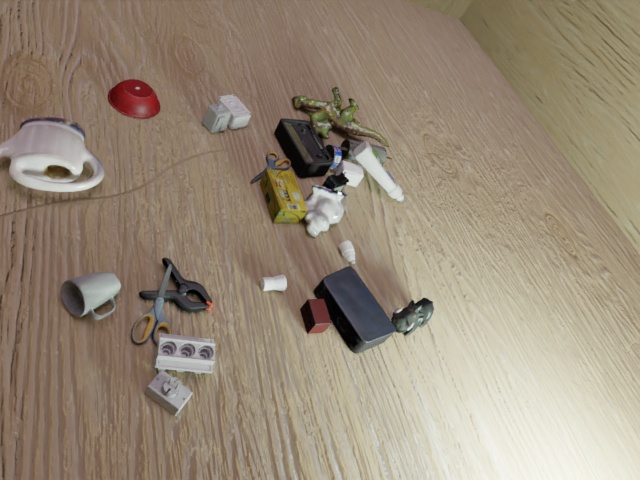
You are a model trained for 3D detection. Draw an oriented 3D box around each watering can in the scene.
[{"bbox_3d":[-0.720,-0.218,1.278,0.347,0.102,0.229,8,47,-28],"label":"watering can"}]

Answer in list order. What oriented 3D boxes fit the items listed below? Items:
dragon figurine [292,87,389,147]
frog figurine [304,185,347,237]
[{"bbox_3d":[0.059,-0.453,2.003,0.413,0.119,0.246,42,54,14],"label":"dragon figurine"},{"bbox_3d":[0.005,-0.082,1.632,0.136,0.122,0.161,21,78,-26],"label":"frog figurine"}]
